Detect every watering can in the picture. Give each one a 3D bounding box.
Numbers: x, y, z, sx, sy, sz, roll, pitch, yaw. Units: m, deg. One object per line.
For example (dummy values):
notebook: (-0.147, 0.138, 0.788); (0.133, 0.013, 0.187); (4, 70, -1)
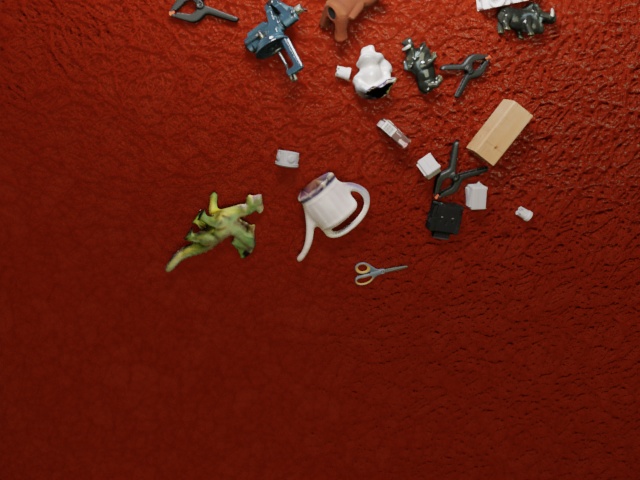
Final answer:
watering can: (0.005, -0.090, 1.790); (0.346, 0.105, 0.222); (-37, 105, 7)

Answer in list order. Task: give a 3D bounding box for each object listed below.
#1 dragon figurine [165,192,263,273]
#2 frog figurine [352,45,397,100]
dragon figurine: (-0.338, -0.009, 1.795); (0.241, 0.124, 0.406); (30, 104, -21)
frog figurine: (0.166, -0.545, 1.684); (0.136, 0.122, 0.161); (-29, 71, 14)
